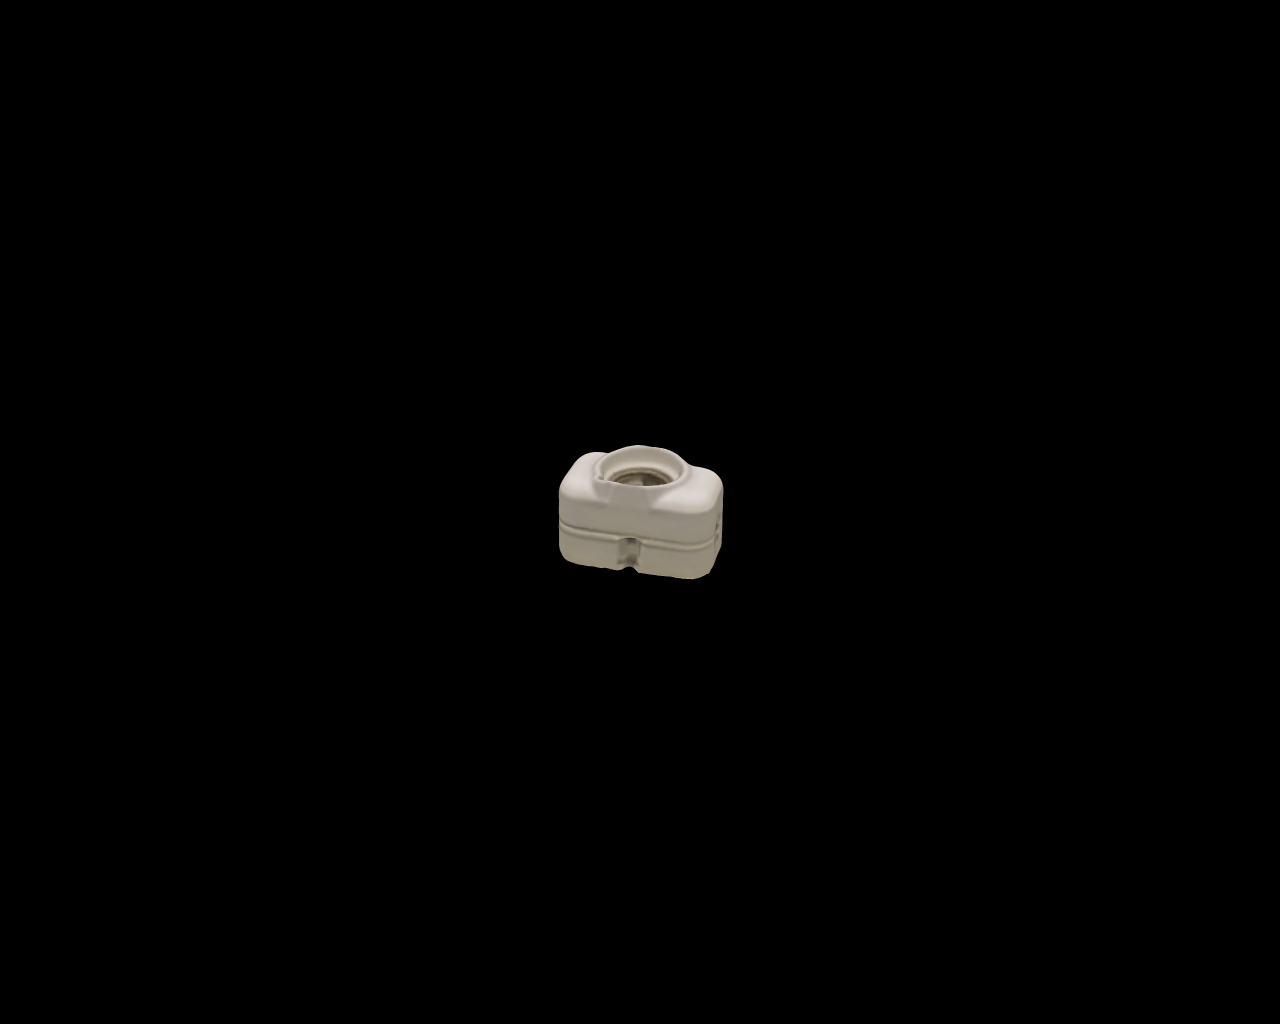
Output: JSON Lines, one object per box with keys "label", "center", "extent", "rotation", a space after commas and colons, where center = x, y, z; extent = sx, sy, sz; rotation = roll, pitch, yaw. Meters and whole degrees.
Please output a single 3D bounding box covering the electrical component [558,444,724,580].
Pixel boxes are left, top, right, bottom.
{"label": "electrical component", "center": [0.001, -0.003, 0.650], "extent": [0.095, 0.059, 0.054], "rotation": [8, 32, 14]}
